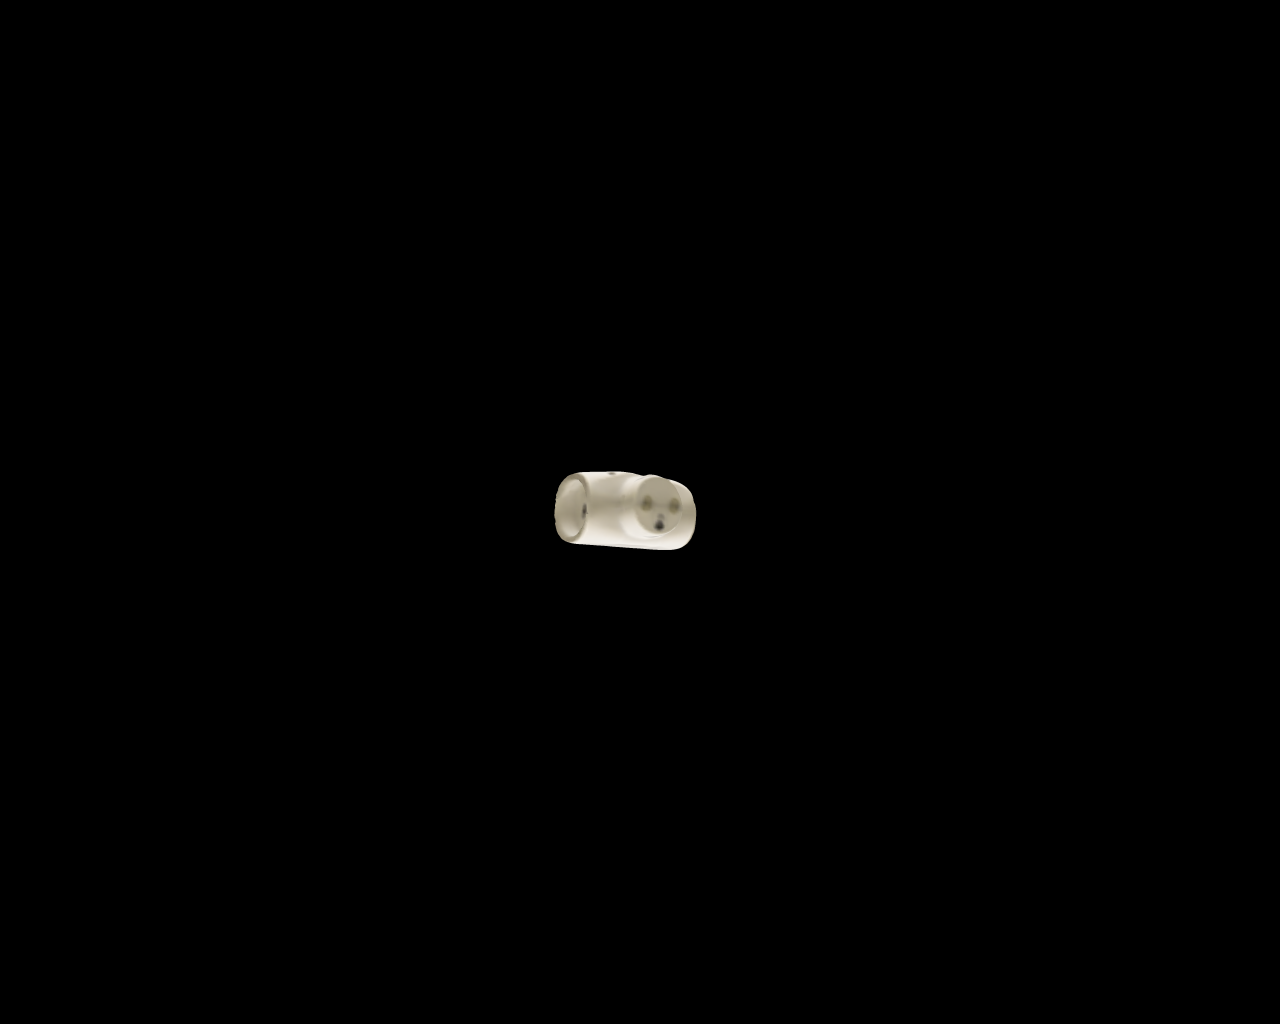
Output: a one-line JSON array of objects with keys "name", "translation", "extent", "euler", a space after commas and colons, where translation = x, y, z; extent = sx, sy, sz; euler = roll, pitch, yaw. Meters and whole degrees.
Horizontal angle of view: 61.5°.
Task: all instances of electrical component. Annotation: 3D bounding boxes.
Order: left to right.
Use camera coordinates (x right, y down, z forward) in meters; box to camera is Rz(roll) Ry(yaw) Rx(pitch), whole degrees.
[{"name": "electrical component", "translation": [0.001, -0.003, 0.650], "extent": [0.077, 0.043, 0.079], "euler": [5, -10, -32]}]
